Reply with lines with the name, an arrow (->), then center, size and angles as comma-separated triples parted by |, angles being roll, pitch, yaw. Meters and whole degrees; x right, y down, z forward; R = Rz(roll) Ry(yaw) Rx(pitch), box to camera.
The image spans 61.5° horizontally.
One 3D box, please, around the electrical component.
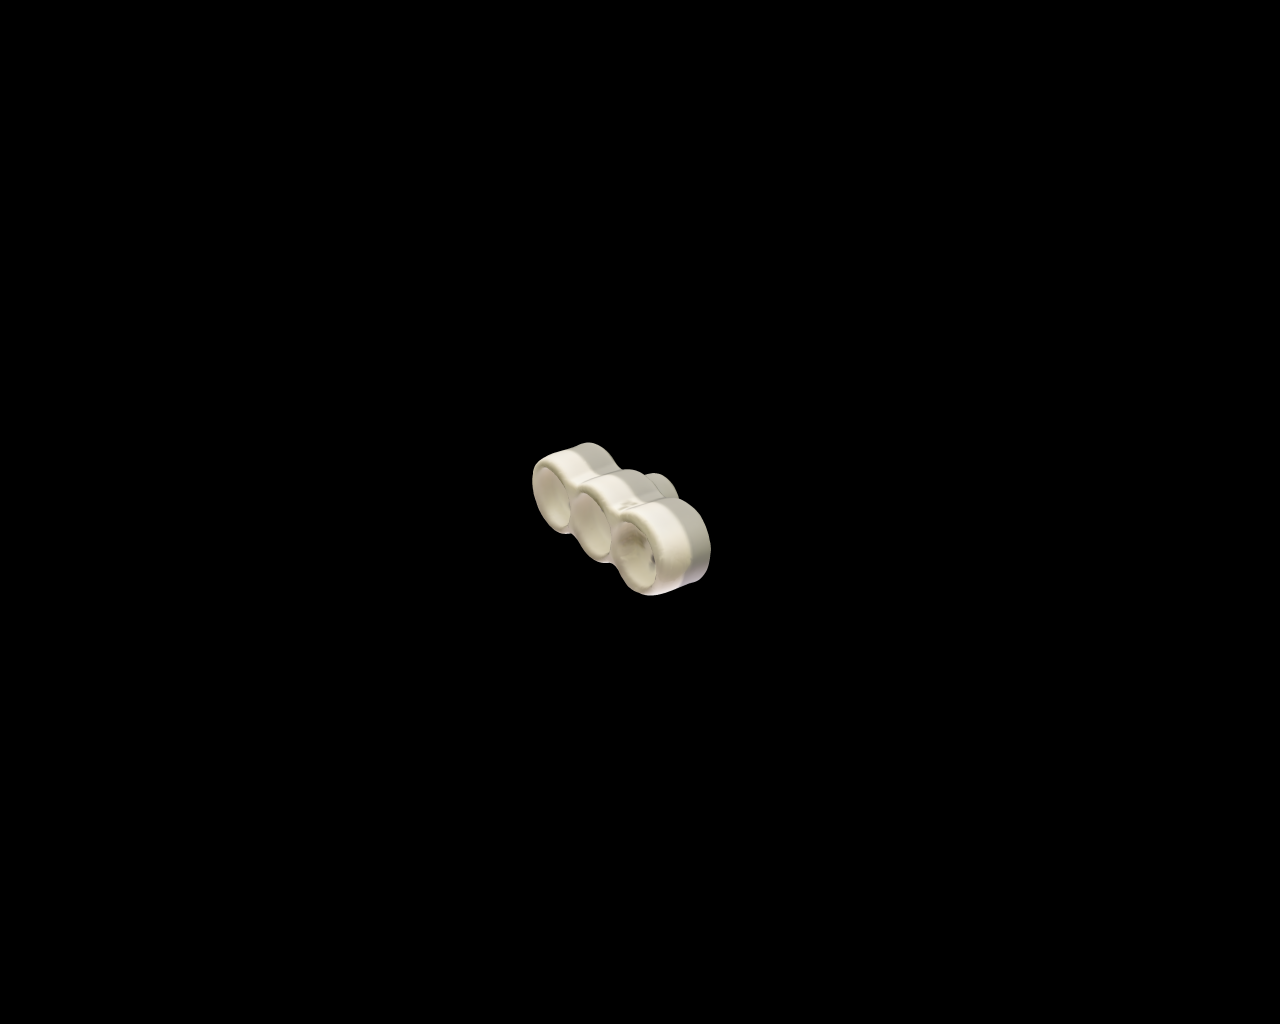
electrical component -> 0.001, -0.003, 0.650 | 0.074, 0.052, 0.138 | -20, 35, -31
